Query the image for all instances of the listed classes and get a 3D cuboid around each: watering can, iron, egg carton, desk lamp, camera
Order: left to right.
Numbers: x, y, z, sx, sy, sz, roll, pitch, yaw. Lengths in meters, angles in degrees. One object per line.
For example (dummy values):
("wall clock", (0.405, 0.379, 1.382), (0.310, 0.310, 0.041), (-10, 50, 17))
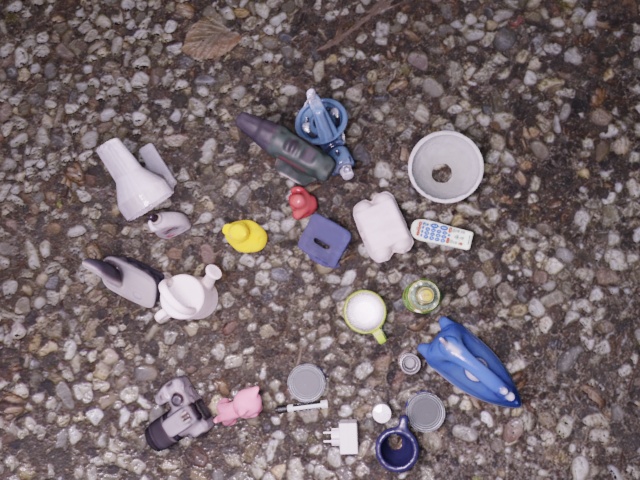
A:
("desk lamp", (-0.410, -0.138, 1.294), (0.118, 0.213, 0.203), (-34, 81, 1))
("camera", (-0.331, 0.398, 1.281), (0.137, 0.101, 0.143), (-35, 82, 0))
("watering can", (-0.294, 0.119, 1.263), (0.101, 0.194, 0.173), (30, 87, 8))
("egg carton", (0.142, -0.029, 1.305), (0.107, 0.069, 0.150), (-24, 82, 2))
("iron", (0.338, 0.279, 1.215), (0.258, 0.141, 0.119), (38, 88, 8))

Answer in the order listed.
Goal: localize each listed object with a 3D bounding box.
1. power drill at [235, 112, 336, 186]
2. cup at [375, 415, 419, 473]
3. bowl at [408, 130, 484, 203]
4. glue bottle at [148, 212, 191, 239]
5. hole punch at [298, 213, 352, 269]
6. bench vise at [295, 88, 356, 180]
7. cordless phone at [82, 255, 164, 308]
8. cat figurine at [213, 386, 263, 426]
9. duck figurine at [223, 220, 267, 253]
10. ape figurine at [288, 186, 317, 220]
("power drill", (-0.069, -0.193, 1.273), (0.229, 0.208, 0.076), (28, 86, 8))
("cup", (0.167, 0.430, 1.236), (0.091, 0.095, 0.118), (13, 85, 7))
("bowl", (0.283, -0.160, 1.305), (0.167, 0.075, 0.167), (-1, 83, 5))
("glue bottle", (-0.353, -0.039, 1.297), (0.078, 0.173, 0.037), (-29, 81, 1))
("hole punch", (0.012, 0.005, 1.302), (0.108, 0.091, 0.101), (30, 87, 8))
("bench vise", (0.026, -0.243, 1.265), (0.121, 0.220, 0.207), (-44, 81, -1))
("cordless phone", (-0.443, 0.089, 1.284), (0.147, 0.185, 0.094), (22, 86, 7))
("cat figurine", (-0.177, 0.369, 1.262), (0.128, 0.118, 0.067), (-27, 81, 2))
("duck figurine", (-0.176, -0.012, 1.323), (0.104, 0.086, 0.077), (17, 85, 7))
("ape figurine", (-0.046, -0.087, 1.317), (0.076, 0.092, 0.078), (15, 85, 7))
